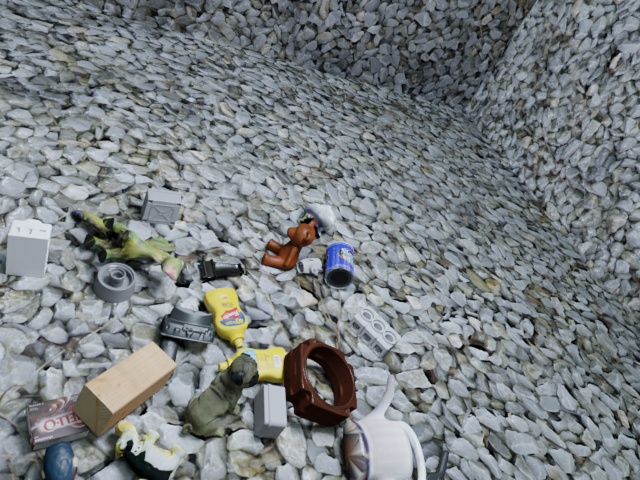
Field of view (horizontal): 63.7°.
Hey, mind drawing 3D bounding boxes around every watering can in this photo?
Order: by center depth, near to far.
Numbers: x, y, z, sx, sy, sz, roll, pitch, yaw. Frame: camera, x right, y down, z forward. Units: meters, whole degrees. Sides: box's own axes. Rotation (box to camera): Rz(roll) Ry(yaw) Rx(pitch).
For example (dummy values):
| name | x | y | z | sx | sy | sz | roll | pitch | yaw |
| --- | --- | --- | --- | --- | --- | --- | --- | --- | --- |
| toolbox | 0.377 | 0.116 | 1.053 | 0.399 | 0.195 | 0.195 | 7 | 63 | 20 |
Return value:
| name | x | y | z | sx | sy | sz | roll | pitch | yaw |
| --- | --- | --- | --- | --- | --- | --- | --- | --- | --- |
| watering can | 0.159 | 0.516 | 1.367 | 0.224 | 0.102 | 0.356 | 10 | 42 | -24 |

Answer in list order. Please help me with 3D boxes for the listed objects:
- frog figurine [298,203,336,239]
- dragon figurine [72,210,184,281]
| name | x | y | z | sx | sy | sz | roll | pitch | yaw |
| --- | --- | --- | --- | --- | --- | --- | --- | --- | --- |
| frog figurine | 0.006 | -0.100 | 1.989 | 0.138 | 0.120 | 0.162 | 24 | 44 | 25 |
| dragon figurine | -0.546 | 0.006 | 1.525 | 0.415 | 0.122 | 0.241 | 32 | 8 | 38 |
